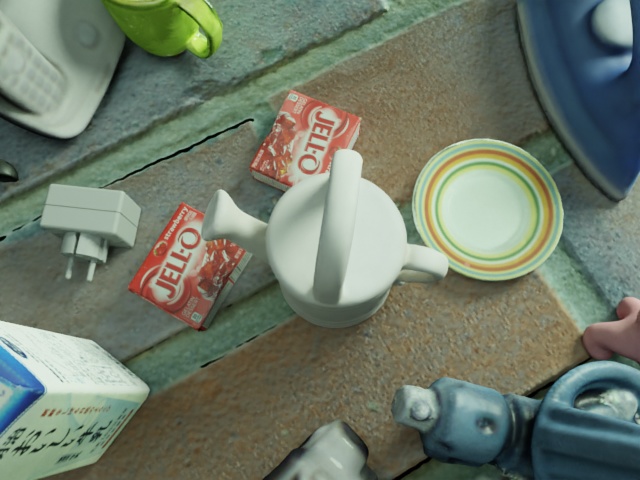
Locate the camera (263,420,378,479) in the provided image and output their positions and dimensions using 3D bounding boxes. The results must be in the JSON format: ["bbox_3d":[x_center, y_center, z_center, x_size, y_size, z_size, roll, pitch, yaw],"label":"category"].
[{"bbox_3d":[0.006,0.221,0.403,0.143,0.101,0.136,-44,78,-10],"label":"camera"}]

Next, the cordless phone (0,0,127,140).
[{"bbox_3d":[-0.247,-0.182,0.474,0.094,0.185,0.148,15,75,5],"label":"cordless phone"}]

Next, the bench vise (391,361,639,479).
[{"bbox_3d":[0.155,0.141,0.361,0.207,0.220,0.121,-5,74,0],"label":"bench vise"}]

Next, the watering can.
[{"bbox_3d":[0.003,0.004,0.414,0.173,0.194,0.101,-11,74,-2],"label":"watering can"}]

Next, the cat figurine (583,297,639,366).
[{"bbox_3d":[0.278,0.095,0.424,0.067,0.118,0.127,-40,78,-9],"label":"cat figurine"}]

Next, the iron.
[{"bbox_3d":[0.257,-0.177,0.487,0.118,0.141,0.258,-7,75,-1],"label":"iron"}]
